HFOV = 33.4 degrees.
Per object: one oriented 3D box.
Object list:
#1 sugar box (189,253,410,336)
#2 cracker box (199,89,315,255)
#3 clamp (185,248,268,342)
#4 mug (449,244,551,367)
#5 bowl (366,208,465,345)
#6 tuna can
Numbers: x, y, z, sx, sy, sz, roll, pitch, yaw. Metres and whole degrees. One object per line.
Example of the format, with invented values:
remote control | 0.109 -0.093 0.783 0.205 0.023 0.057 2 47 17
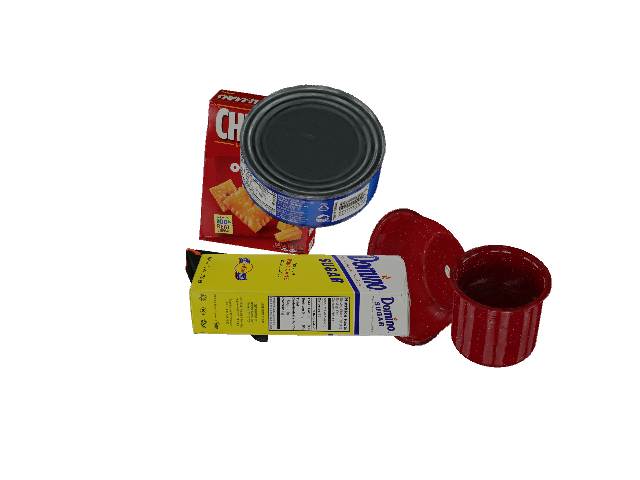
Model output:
sugar box | -0.016 0.043 0.887 0.176 0.048 0.093 -2 19 1
cracker box | -0.082 -0.095 1.528 0.164 0.214 0.072 9 22 7
clamp | -0.084 0.055 1.209 0.210 0.036 0.164 18 24 30
mug | 0.162 0.057 1.008 0.093 0.081 0.117 -10 40 -11
bowl | 0.124 0.039 1.227 0.055 0.162 0.161 -11 -7 41
tuna can | -0.005 -0.050 0.636 0.086 0.086 0.034 0 -34 -5
